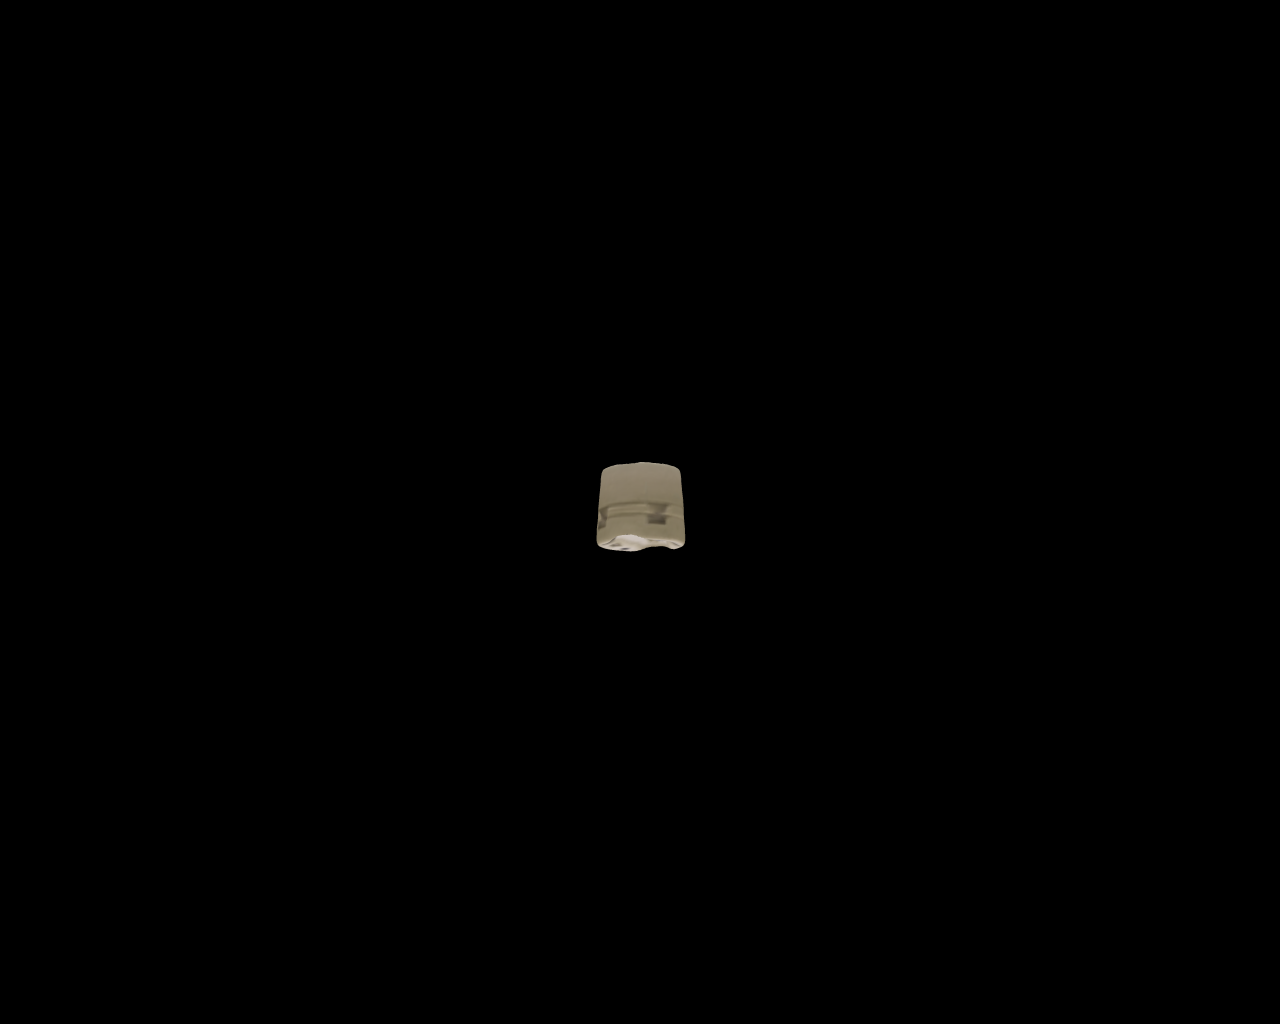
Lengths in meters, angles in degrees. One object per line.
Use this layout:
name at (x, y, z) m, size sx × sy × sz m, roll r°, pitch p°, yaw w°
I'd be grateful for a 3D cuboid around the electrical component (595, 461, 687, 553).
electrical component at (0.001, -0.003, 0.650) m, size 0.055 × 0.047 × 0.055 m, roll 0°, pitch -11°, yaw 0°
